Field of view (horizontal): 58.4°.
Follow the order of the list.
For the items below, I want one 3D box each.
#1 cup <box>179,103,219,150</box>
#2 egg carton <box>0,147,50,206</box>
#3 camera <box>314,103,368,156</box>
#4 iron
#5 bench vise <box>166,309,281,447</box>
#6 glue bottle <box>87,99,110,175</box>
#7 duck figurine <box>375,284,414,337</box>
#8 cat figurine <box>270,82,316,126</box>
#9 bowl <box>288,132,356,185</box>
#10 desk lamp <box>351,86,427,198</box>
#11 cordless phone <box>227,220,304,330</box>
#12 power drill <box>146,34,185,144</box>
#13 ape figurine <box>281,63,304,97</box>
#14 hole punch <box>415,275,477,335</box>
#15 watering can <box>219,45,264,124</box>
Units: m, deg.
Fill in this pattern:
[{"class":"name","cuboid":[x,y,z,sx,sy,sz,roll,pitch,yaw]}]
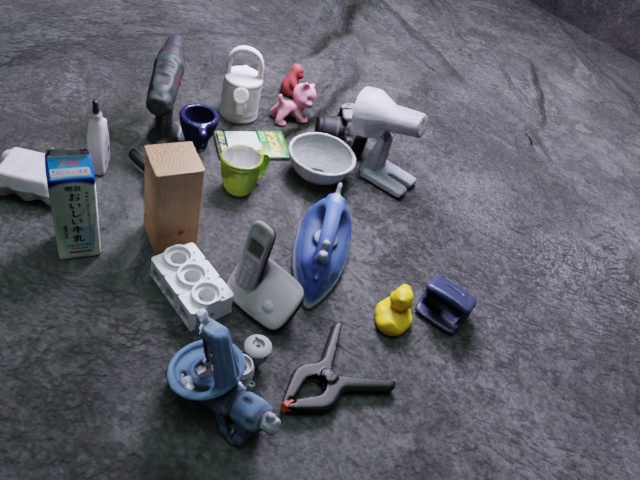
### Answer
[{"class":"cup","cuboid":[-0.286,-0.252,1.354,0.092,0.095,0.117,-4,49,-21]},{"class":"egg carton","cuboid":[-0.580,-0.127,1.155,0.150,0.069,0.107,12,45,-7]},{"class":"camera","cuboid":[0.058,-0.308,1.516,0.137,0.101,0.143,6,46,-12]},{"class":"iron","cuboid":[0.011,0.004,1.170,0.118,0.141,0.258,15,45,-3]},{"class":"bench vise","cuboid":[-0.138,0.201,0.875,0.207,0.220,0.121,22,44,3]},{"class":"glue bottle","cuboid":[-0.469,-0.224,1.210,0.037,0.173,0.078,8,45,-11]},{"class":"duck figurine","cuboid":[0.154,0.133,1.133,0.077,0.086,0.105,25,45,7]},{"class":"cat figurine","cuboid":[-0.063,-0.375,1.529,0.128,0.118,0.067,-16,54,-30]},{"class":"bowl","cuboid":[0.000,-0.186,1.398,0.167,0.075,0.167,9,45,-9]},{"class":"desk lamp","cuboid":[0.167,-0.249,1.415,0.203,0.213,0.118,33,46,14]},{"class":"cordless phone","cuboid":[-0.092,0.062,1.049,0.147,0.185,0.094,35,47,16]},{"class":"power drill","cuboid":[-0.356,-0.336,1.330,0.076,0.208,0.229,8,45,-10]},{"class":"ape figurine","cuboid":[-0.070,-0.456,1.623,0.076,0.092,0.077,6,46,-12]},{"class":"hole punch","cuboid":[0.264,0.119,1.178,0.108,0.091,0.101,34,46,15]},{"class":"watering can","cuboid":[-0.193,-0.396,1.452,0.101,0.194,0.172,-8,50,-25]}]
